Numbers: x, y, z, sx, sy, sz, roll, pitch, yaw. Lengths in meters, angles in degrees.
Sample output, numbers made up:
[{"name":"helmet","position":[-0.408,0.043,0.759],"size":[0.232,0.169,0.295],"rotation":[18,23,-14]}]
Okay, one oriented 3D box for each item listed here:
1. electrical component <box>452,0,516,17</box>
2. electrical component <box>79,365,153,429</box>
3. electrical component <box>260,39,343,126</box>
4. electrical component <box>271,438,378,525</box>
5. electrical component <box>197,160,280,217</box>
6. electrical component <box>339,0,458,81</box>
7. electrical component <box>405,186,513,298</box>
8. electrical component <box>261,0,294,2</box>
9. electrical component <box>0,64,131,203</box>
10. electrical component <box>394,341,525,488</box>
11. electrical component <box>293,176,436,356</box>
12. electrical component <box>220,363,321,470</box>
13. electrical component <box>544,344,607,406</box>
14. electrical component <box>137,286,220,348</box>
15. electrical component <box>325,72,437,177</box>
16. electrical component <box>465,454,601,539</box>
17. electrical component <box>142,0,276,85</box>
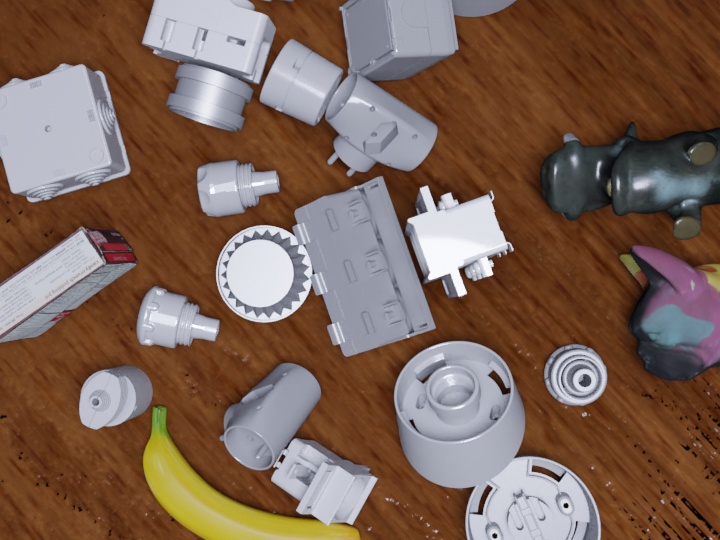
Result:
[{"name":"electrical component","position":[0.088,-0.256,0.831],"size":[0.108,0.060,0.108],"rotation":[0,89,4]},{"name":"electrical component","position":[-0.192,0.098,0.832],"size":[0.043,0.081,0.043],"rotation":[0,89,4]},{"name":"electrical component","position":[-0.045,-0.145,0.842],"size":[0.047,0.055,0.055],"rotation":[28,91,0]},{"name":"electrical component","position":[-0.029,0.161,0.827],"size":[0.064,0.081,0.042],"rotation":[30,91,26]},{"name":"electrical component","position":[-0.095,-0.066,0.848],"size":[0.062,0.043,0.043],"rotation":[-8,88,2]},{"name":"electrical component","position":[0.028,-0.183,0.825],"size":[0.061,0.096,0.061],"rotation":[-7,88,-25]},{"name":"electrical component","position":[0.071,-0.022,0.797],"size":[0.063,0.121,0.078],"rotation":[-20,87,0]},{"name":"electrical component","position":[-0.051,-0.233,0.849],"size":[0.062,0.048,0.048],"rotation":[9,90,-3]},{"name":"electrical component","position":[-0.241,-0.109,0.856],"size":[0.100,0.048,0.099],"rotation":[-16,88,3]},{"name":"electrical component","position":[0.074,0.106,0.817],"size":[0.099,0.064,0.099],"rotation":[-8,50,9]},{"name":"electrical component","position":[0.000,0.000,0.824],"size":[0.079,0.063,0.121],"rotation":[-22,87,44]},{"name":"electrical component","position":[-0.079,0.116,0.833],"size":[0.079,0.077,0.043],"rotation":[-23,109,40]},{"name":"electrical component","position":[0.167,0.082,0.819],"size":[0.048,0.062,0.048],"rotation":[0,89,4]},{"name":"electrical component","position":[-0.143,0.041,0.849],"size":[0.062,0.048,0.048],"rotation":[13,90,-2]},{"name":"electrical component","position":[0.006,-0.103,0.837],"size":[0.077,0.043,0.079],"rotation":[30,127,-21]},{"name":"electrical component","position":[0.129,0.190,0.818],"size":[0.099,0.064,0.099],"rotation":[0,89,4]},{"name":"electrical component","position":[-0.117,-0.189,0.848],"size":[0.089,0.050,0.055],"rotation":[17,90,4]}]
